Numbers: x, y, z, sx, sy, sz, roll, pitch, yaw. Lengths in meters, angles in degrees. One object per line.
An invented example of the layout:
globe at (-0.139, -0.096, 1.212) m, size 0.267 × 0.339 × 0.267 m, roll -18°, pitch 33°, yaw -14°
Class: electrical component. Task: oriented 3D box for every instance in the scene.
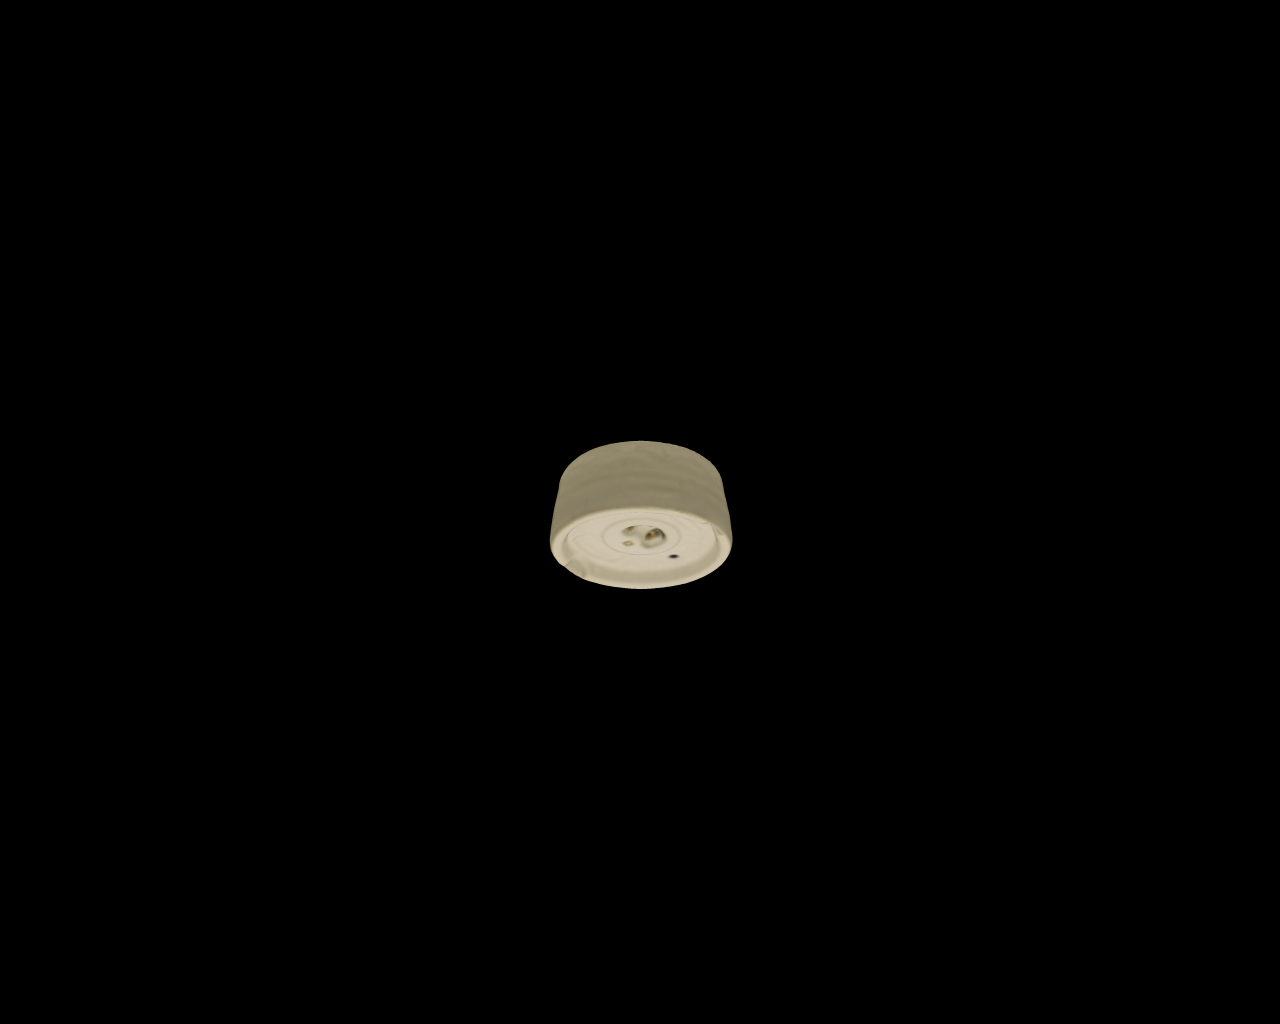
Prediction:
electrical component at (0.001, -0.003, 0.650) m, size 0.108 × 0.060 × 0.108 m, roll 0°, pitch -29°, yaw 0°
